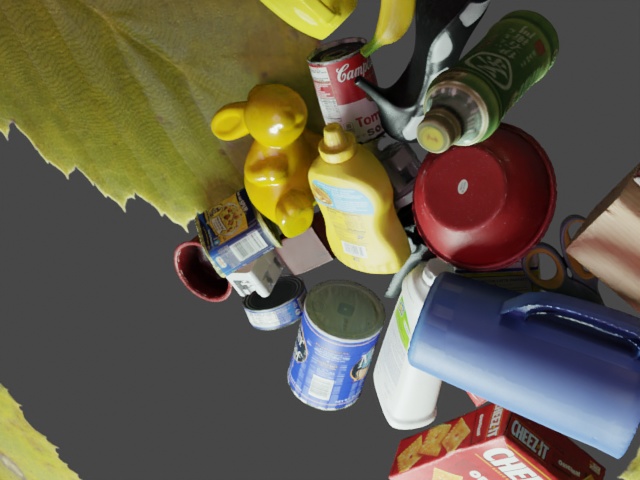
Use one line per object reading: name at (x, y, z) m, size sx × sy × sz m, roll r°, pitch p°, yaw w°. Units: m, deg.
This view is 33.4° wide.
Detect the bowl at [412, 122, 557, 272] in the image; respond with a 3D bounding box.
bowl at (0.159, -0.049, 1.104) m, size 0.162 × 0.055 × 0.162 m, roll -4°, pitch 81°, yaw 29°

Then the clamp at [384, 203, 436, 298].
clamp at (0.098, -0.008, 1.250) m, size 0.120 × 0.039 × 0.172 m, roll 44°, pitch 131°, yaw -10°

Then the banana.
banana at (0.061, -0.280, 1.068) m, size 0.069 × 0.037 × 0.198 m, roll -12°, pitch 115°, yaw -1°

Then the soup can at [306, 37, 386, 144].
soup can at (0.031, -0.162, 1.168) m, size 0.069 × 0.068 × 0.102 m, roll 2°, pitch 122°, yaw 36°

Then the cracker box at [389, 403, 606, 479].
cracker box at (0.217, 0.292, 1.331) m, size 0.164 × 0.072 × 0.214 m, roll 39°, pitch 139°, yaw -16°

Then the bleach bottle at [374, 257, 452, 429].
bleach bottle at (0.119, 0.117, 1.264) m, size 0.251 × 0.068 × 0.102 m, roll 100°, pitch 157°, yaw -49°

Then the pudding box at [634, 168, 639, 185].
pudding box at (0.344, -0.056, 0.980) m, size 0.090 × 0.113 × 0.039 m, roll 46°, pitch 133°, yaw 0°

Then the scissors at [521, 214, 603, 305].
scissors at (0.274, 0.073, 1.141) m, size 0.096 × 0.016 × 0.202 m, roll -13°, pitch 103°, yaw 3°

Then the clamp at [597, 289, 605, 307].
clamp at (0.278, 0.131, 1.220) m, size 0.165 × 0.036 × 0.210 m, roll 15°, pitch 126°, yaw 36°

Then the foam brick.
foam brick at (-0.009, 0.002, 1.328) m, size 0.078 × 0.051 × 0.053 m, roll -23°, pitch 107°, yaw 44°

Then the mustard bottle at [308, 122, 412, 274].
mustard bottle at (0.037, -0.049, 1.168) m, size 0.096 × 0.058 × 0.191 m, roll 17°, pitch 143°, yaw 35°

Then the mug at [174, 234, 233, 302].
mug at (-0.138, 0.028, 1.421) m, size 0.093 × 0.081 × 0.117 m, roll 44°, pitch 136°, yaw 1°

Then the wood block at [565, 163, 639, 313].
wood block at (0.359, 0.032, 1.051) m, size 0.206 × 0.090 × 0.091 m, roll 41°, pitch 135°, yaw 5°

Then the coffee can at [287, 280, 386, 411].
coffee can at (0.019, 0.135, 1.368) m, size 0.103 × 0.102 × 0.140 m, roll 29°, pitch 134°, yaw 16°

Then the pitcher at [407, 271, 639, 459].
pitcher at (0.220, 0.114, 1.095) m, size 0.243 × 0.145 × 0.149 m, roll 20°, pitch 98°, yaw 10°

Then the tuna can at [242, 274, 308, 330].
tuna can at (-0.057, 0.081, 1.398) m, size 0.086 × 0.086 × 0.034 m, roll 0°, pitch 122°, yaw 36°

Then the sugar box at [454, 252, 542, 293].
sugar box at (0.197, 0.050, 1.177) m, size 0.093 × 0.048 × 0.176 m, roll -2°, pitch 106°, yaw 15°

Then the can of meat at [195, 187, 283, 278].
can of meat at (-0.101, -0.012, 1.312) m, size 0.084 × 0.102 × 0.057 m, roll -30°, pitch 128°, yaw 6°

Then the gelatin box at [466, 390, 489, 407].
gelatin box at (0.190, 0.148, 1.283) m, size 0.089 × 0.030 × 0.073 m, roll 56°, pitch 144°, yaw 12°
